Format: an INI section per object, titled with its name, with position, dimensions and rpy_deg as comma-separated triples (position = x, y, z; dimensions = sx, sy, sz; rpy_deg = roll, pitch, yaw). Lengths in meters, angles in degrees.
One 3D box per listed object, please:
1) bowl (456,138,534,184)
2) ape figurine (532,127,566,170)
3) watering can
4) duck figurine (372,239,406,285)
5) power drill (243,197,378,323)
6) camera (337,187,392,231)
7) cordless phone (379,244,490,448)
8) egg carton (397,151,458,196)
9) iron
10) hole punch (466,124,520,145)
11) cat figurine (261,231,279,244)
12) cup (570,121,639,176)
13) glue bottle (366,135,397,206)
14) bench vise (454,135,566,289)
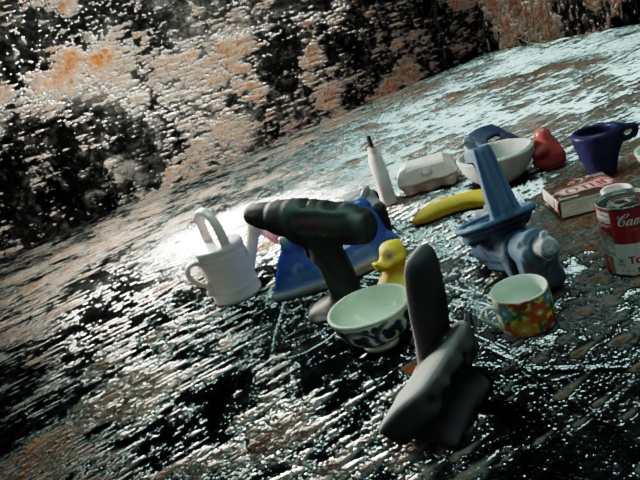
[bowl]
position = 0.391, -0.163, 1.263
dimensions = 0.167, 0.075, 0.167
rpy_deg = -18, 19, 6
[ape figurine]
position = 0.489, -0.201, 1.241
dimensions = 0.078, 0.092, 0.076
rpy_deg = -25, 19, -16
[watering can]
position = -0.192, 0.021, 1.143
dimensions = 0.100, 0.194, 0.173
rpy_deg = -5, 24, 38
[duck figurine]
position = 0.129, 0.039, 0.940
dimensions = 0.105, 0.086, 0.077
rpy_deg = -29, 21, -26
[power drill]
position = -0.004, 0.026, 0.916
dimensions = 0.228, 0.209, 0.076
rpy_deg = -7, 22, 33
[camera]
position = 0.063, -0.050, 1.233
dimensions = 0.137, 0.101, 0.142
rpy_deg = -26, 19, -17
[cordless phone]
position = 0.104, 0.109, 0.607
dimensions = 0.093, 0.185, 0.148
rpy_deg = -6, 23, 35
[egg carton]
position = 0.261, -0.162, 1.399
dimensions = 0.150, 0.069, 0.107
rpy_deg = -15, 19, 13
[iron]
position = 0.010, 0.004, 1.070
dimensions = 0.258, 0.142, 0.118
rpy_deg = -24, 19, -11
[hole punch]
position = 0.425, -0.232, 1.396
dimensions = 0.109, 0.091, 0.100
rpy_deg = -28, 20, -24
[cat figurine]
position = -0.066, -0.020, 1.253
dimensions = 0.127, 0.118, 0.067
rpy_deg = -18, 19, 5
[cup]
position = 0.548, -0.172, 1.095
dimensions = 0.117, 0.095, 0.092
rpy_deg = -13, 20, 19
[glue bottle]
position = 0.140, -0.170, 1.378
dimensions = 0.037, 0.173, 0.078
rpy_deg = -20, 19, 0
[bench vise]
position = 0.270, -0.042, 0.811
dimensions = 0.122, 0.220, 0.206
rpy_deg = -28, 20, -23
